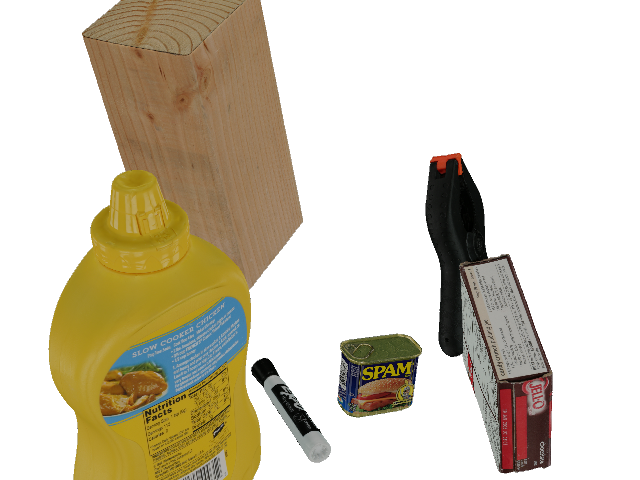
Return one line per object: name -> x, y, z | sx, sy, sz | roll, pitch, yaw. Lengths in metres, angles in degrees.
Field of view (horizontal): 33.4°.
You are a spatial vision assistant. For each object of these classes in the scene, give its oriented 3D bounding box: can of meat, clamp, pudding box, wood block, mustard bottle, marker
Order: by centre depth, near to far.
mustard bottle -> -0.075, 0.053, 0.486 | 0.096, 0.192, 0.058 | -27, 44, -32
pudding box -> 0.120, 0.079, 0.694 | 0.039, 0.090, 0.113 | -10, 40, -2
wood block -> -0.085, -0.075, 0.768 | 0.090, 0.206, 0.090 | 15, 47, 27
marker -> -0.026, 0.130, 0.836 | 0.020, 0.020, 0.121 | 0, 27, -28
clamp -> 0.119, 0.014, 0.924 | 0.039, 0.171, 0.120 | -12, 14, 28
can of meat -> 0.073, 0.172, 1.360 | 0.102, 0.084, 0.057 | -5, 26, -21
